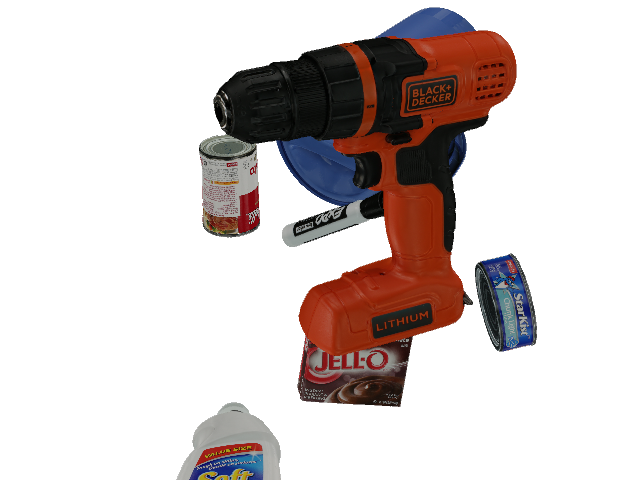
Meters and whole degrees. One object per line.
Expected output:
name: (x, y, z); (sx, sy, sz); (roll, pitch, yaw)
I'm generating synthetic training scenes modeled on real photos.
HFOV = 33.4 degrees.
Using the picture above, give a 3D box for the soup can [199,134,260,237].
soup can: (-0.106, -0.064, 1.239); (0.068, 0.102, 0.068); (0, 29, 0)

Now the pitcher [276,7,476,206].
pitcher: (0.079, -0.139, 1.096); (0.145, 0.149, 0.242); (10, 37, 35)

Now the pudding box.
pudding box: (0.037, 0.129, 1.149); (0.113, 0.090, 0.039); (4, 24, -9)

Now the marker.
marker: (0.014, -0.016, 0.831); (0.020, 0.020, 0.121); (0, -12, -41)

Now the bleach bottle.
bleach bottle: (-0.082, 0.211, 0.855); (0.102, 0.068, 0.251); (-2, 25, -2)

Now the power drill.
power drill: (0.027, -0.026, 0.629); (0.184, 0.188, 0.057); (-12, 33, -22)

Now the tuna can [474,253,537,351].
tuna can: (0.168, 0.057, 0.971); (0.033, 0.086, 0.086); (-13, 0, -1)
